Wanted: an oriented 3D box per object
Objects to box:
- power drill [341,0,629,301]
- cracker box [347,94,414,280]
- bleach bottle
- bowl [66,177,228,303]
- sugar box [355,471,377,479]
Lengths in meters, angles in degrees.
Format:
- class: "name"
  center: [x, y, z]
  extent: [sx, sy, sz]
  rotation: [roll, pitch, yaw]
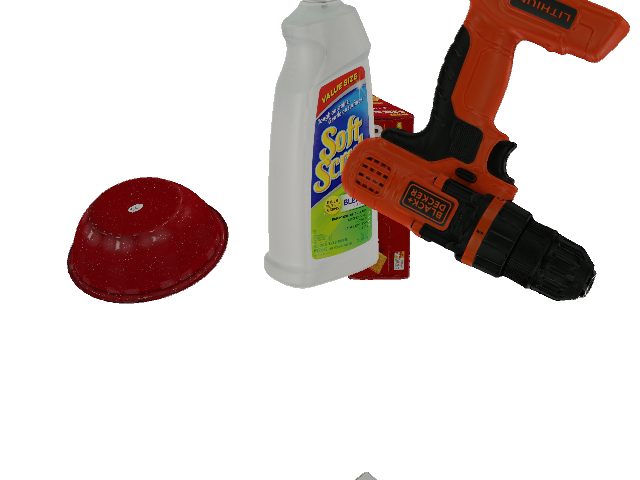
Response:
- class: "power drill"
  center: [0.127, -0.073, 0.706]
  extent: [0.184, 0.188, 0.057]
  rotation: [28, 9, 12]
- class: "cracker box"
  center: [0.037, -0.066, 1.121]
  extent: [0.072, 0.164, 0.214]
  rotation: [-3, 15, -9]
- class: "bleach bottle"
  center: [-0.003, -0.093, 0.889]
  extent: [0.102, 0.251, 0.068]
  rotation: [-17, 26, -32]
- class: "bowl"
  center: [-0.173, -0.013, 1.035]
  extent: [0.162, 0.055, 0.162]
  rotation: [-6, 40, 5]
- class: "sugar box"
  center: [0.084, 0.258, 0.807]
  extent: [0.048, 0.093, 0.176]
  rotation: [-33, 37, -28]
